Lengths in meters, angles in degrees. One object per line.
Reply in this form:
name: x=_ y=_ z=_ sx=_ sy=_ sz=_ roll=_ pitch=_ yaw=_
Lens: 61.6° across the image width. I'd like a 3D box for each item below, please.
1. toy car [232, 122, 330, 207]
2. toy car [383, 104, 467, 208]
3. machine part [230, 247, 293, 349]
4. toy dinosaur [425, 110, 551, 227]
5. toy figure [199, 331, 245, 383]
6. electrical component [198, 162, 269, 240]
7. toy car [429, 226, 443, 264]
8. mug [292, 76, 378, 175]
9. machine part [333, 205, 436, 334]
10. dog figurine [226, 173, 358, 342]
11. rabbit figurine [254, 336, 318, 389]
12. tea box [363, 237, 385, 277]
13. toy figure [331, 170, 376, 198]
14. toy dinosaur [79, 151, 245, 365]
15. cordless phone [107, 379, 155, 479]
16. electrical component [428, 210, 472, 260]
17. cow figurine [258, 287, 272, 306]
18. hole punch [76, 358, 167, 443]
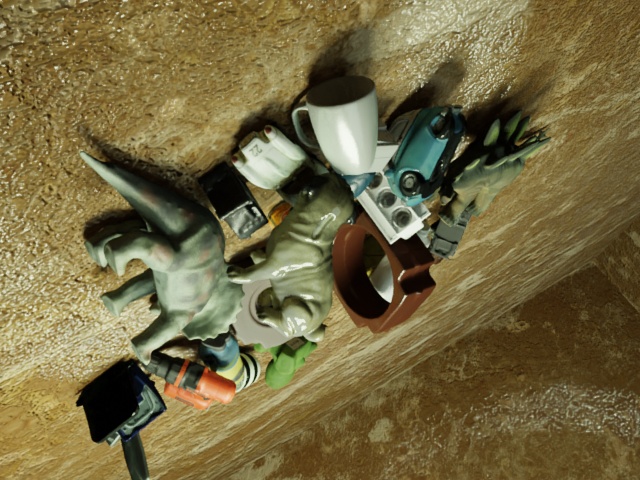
toy car: x=-0.042 y=-0.092 z=0.716 sx=0.073 sy=0.056 sz=0.201 roll=-39 pitch=156 yaw=12
toy car: x=0.141 y=-0.135 z=0.797 sx=0.109 sy=0.103 sz=0.161 roll=-23 pitch=139 yaw=-55
machine part: x=-0.086 y=0.100 z=0.919 sx=0.179 sy=0.056 sz=0.179 roll=-8 pitch=113 yaw=-20
toy dinosaur: x=0.321 y=-0.138 z=0.987 sx=0.198 sy=0.105 sz=0.471 roll=-47 pitch=169 yaw=35
toy figure: x=-0.200 y=0.240 z=1.093 sx=0.082 sy=0.089 sz=0.180 roll=-30 pitch=154 yaw=-25
electrical component: x=-0.106 y=-0.041 z=0.711 sx=0.048 sy=0.075 sz=0.119 roll=-34 pitch=151 yaw=2
toy car: x=0.302 y=0.005 z=1.323 sx=0.089 sy=0.053 sz=0.202 roll=-23 pitch=155 yaw=-14
mug: x=0.022 y=-0.133 z=0.658 sx=0.110 sy=0.081 sz=0.107 roll=-4 pitch=127 yaw=17
machine part: x=0.104 y=0.050 z=0.979 sx=0.087 sy=0.201 sz=0.201 roll=-15 pitch=149 yaw=-33
dog figurine: x=-0.002 y=0.026 z=0.707 sx=0.190 sy=0.172 sz=0.121 roll=-39 pitch=-168 yaw=25
rabbit figurine: x=-0.086 y=0.267 z=1.262 sx=0.159 sy=0.121 sz=0.170 roll=-38 pitch=152 yaw=-50
tea box: x=0.143 y=0.032 z=1.155 sx=0.170 sy=0.068 sz=0.098 roll=-24 pitch=153 yaw=-21
toy figure: x=0.025 y=-0.071 z=0.839 sx=0.064 sy=0.058 sz=0.154 roll=4 pitch=142 yaw=-44
toy dinosaur: x=-0.185 y=0.024 z=0.699 sx=0.192 sy=0.131 sz=0.404 roll=-32 pitch=154 yaw=-33
cordless phone: x=-0.361 y=0.381 z=1.051 sx=0.088 sy=0.184 sz=0.146 roll=4 pitch=137 yaw=-47
electrical component: x=0.286 y=-0.024 z=1.168 sx=0.114 sy=0.058 sz=0.134 roll=-67 pitch=166 yaw=13
cow figurine: x=-0.087 y=0.106 z=1.015 sx=0.167 sy=0.068 sz=0.098 roll=-22 pitch=159 yaw=-15
hole punch: x=-0.356 y=0.295 z=0.976 sx=0.142 sy=0.116 sz=0.092 roll=-40 pitch=148 yaw=10
